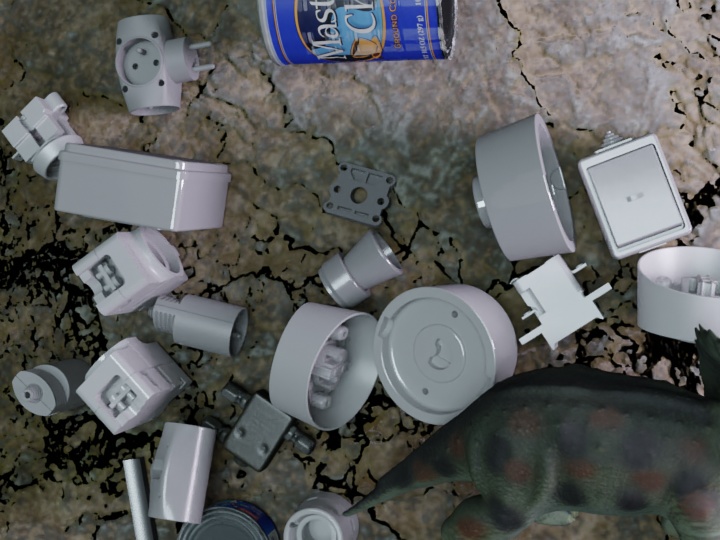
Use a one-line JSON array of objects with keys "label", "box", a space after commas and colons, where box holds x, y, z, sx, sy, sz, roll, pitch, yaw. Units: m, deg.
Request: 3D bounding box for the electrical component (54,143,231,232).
[{"label": "electrical component", "box": [-0.175, -0.067, 0.879, 0.109, 0.109, 0.056, 10, 96, 12]}]

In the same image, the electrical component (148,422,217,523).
[{"label": "electrical component", "box": [-0.153, 0.169, 0.899, 0.043, 0.079, 0.077, 14, 77, -22]}]

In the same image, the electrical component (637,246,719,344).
[{"label": "electrical component", "box": [0.254, 0.020, 0.795, 0.099, 0.099, 0.064, 6, 99, 12]}]

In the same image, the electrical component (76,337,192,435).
[{"label": "electrical component", "box": [-0.189, 0.093, 0.894, 0.050, 0.089, 0.055, -45, 82, 10]}]

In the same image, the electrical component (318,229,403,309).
[{"label": "electrical component", "box": [0.000, 0.000, 0.874, 0.055, 0.045, 0.045, -36, 84, 11]}]

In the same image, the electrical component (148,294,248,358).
[{"label": "electrical component", "box": [-0.140, 0.043, 0.906, 0.081, 0.043, 0.043, 13, 94, 12]}]

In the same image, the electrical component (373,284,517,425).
[{"label": "electrical component", "box": [0.072, 0.062, 0.847, 0.108, 0.060, 0.108, 7, 102, 33]}]

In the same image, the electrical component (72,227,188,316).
[{"label": "electrical component", "box": [-0.185, 0.000, 0.891, 0.056, 0.089, 0.050, -35, 84, 11]}]

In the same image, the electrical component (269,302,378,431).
[{"label": "electrical component", "box": [-0.028, 0.075, 0.858, 0.064, 0.099, 0.099, 17, 95, 18]}]

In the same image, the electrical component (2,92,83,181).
[{"label": "electrical component", "box": [-0.270, -0.111, 0.931, 0.066, 0.048, 0.055, -42, 75, 10]}]

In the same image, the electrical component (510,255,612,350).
[{"label": "electrical component", "box": [0.155, 0.023, 0.843, 0.081, 0.042, 0.063, -34, 80, 10]}]

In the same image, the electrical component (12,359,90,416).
[{"label": "electrical component", "box": [-0.263, 0.101, 0.915, 0.043, 0.081, 0.043, 0, 91, 12]}]

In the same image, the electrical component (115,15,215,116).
[{"label": "electrical component", "box": [-0.161, -0.175, 0.905, 0.079, 0.044, 0.077, -7, 90, 12]}]

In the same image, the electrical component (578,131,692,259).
[{"label": "electrical component", "box": [0.206, -0.062, 0.819, 0.062, 0.061, 0.096, -21, 87, 12]}]

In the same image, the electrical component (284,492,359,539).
[{"label": "electrical component", "box": [-0.033, 0.215, 0.885, 0.055, 0.047, 0.055, 0, 91, 12]}]

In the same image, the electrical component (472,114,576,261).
[{"label": "electrical component", "box": [0.120, -0.058, 0.817, 0.060, 0.108, 0.108, -15, 88, 18]}]
